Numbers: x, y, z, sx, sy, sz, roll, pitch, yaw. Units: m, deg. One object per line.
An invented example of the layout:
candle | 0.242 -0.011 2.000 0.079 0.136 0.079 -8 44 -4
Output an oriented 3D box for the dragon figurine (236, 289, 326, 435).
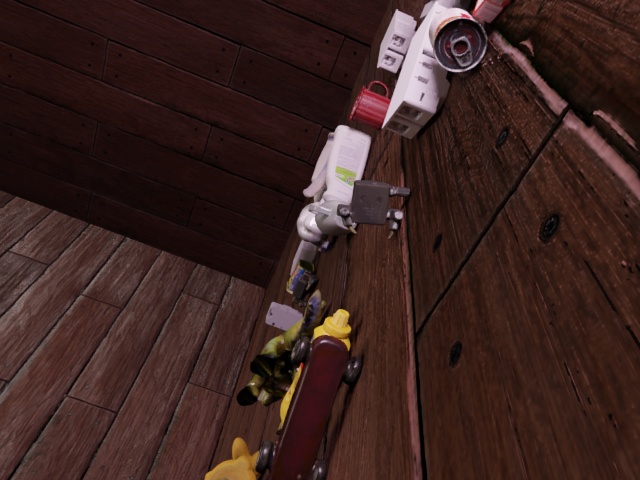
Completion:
dragon figurine | -0.044 0.197 0.972 0.402 0.122 0.247 -64 0 28

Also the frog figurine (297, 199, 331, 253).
frog figurine | 0.004 -0.067 1.336 0.140 0.123 0.155 -49 -21 -41

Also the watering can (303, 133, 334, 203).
watering can | 0.033 -0.199 1.458 0.348 0.104 0.224 -10 -59 -81
